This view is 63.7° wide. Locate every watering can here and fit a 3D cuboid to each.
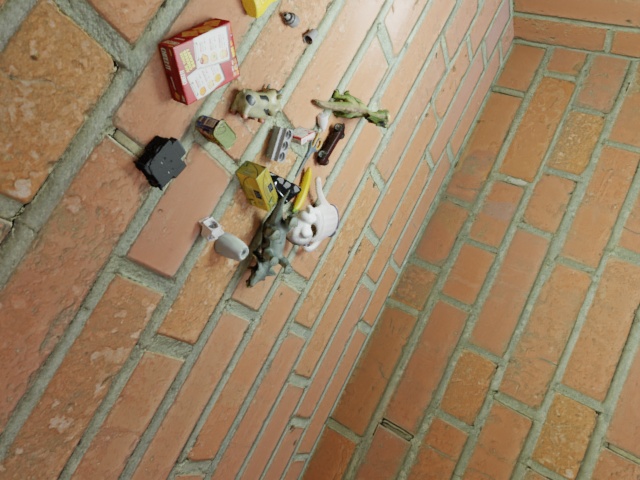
[{"bbox_3d":[0.007,-0.113,2.237,0.226,0.105,0.343,-16,123,-57],"label":"watering can"}]

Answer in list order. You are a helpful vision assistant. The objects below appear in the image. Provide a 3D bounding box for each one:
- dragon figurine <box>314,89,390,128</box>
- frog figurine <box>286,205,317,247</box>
[{"bbox_3d":[0.167,-0.519,2.096,0.414,0.244,0.120,-23,134,-56],"label":"dragon figurine"},{"bbox_3d":[-0.075,-0.060,2.089,0.123,0.140,0.156,0,134,-31],"label":"frog figurine"}]
